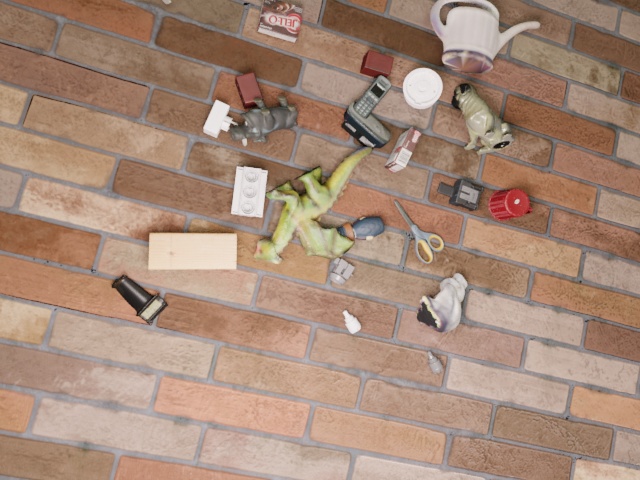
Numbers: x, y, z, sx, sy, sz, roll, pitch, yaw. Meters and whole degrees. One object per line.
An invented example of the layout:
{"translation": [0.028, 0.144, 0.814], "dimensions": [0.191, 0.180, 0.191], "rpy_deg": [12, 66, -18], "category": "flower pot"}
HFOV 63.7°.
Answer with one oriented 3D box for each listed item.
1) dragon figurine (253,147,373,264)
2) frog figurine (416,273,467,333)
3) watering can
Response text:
{"translation": [0.004, -0.068, 1.342], "dimensions": [0.412, 0.122, 0.242], "rpy_deg": [-25, 92, -11], "category": "dragon figurine"}
{"translation": [0.354, 0.172, 1.402], "dimensions": [0.161, 0.124, 0.134], "rpy_deg": [-27, 125, -21], "category": "frog figurine"}
{"translation": [0.478, -0.589, 1.496], "dimensions": [0.347, 0.103, 0.225], "rpy_deg": [10, 84, -11], "category": "watering can"}
